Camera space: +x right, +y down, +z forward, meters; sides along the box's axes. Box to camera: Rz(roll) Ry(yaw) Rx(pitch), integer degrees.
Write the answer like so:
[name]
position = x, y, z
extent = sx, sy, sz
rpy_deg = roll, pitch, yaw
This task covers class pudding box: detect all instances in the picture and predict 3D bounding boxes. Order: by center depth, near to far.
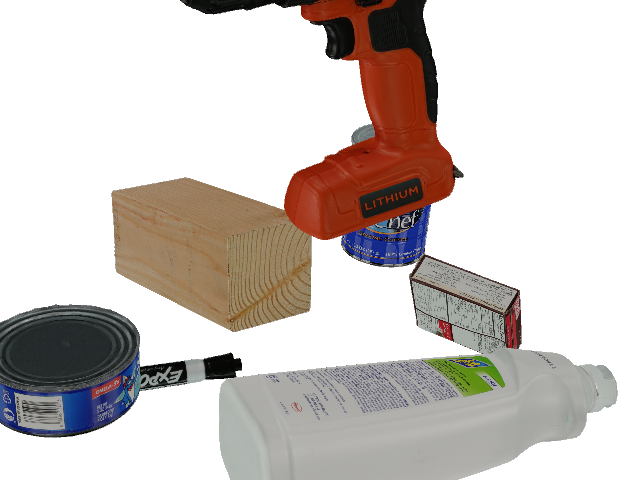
[pudding box]
position = 0.150, 0.070, 1.101
extent = 0.114, 0.039, 0.090
rpy_deg = 20, -34, 26

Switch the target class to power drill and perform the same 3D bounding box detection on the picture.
[power drill]
position = 0.012, -0.097, 0.599
extent = 0.184, 0.188, 0.057
rpy_deg = -18, 35, -22

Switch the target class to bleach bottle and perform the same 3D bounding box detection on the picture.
[bleach bottle]
position = 0.071, 0.109, 0.647
extent = 0.250, 0.068, 0.103
rpy_deg = -6, 22, -19

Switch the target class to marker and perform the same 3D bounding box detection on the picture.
[marker]
position = -0.118, 0.099, 0.785
extent = 0.121, 0.020, 0.020
rpy_deg = -7, 1, -12

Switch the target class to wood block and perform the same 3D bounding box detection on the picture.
[wood block]
position = -0.106, 0.008, 1.005
extent = 0.090, 0.090, 0.206
rpy_deg = -13, 21, -37

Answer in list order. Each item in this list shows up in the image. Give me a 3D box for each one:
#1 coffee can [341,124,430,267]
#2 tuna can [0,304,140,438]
[coffee can]
position = 0.081, -0.054, 1.255
extent = 0.103, 0.140, 0.103
rpy_deg = 4, 28, -2
[tuna can]
position = -0.142, 0.071, 0.588
extent = 0.086, 0.034, 0.086
rpy_deg = 2, 27, -1
